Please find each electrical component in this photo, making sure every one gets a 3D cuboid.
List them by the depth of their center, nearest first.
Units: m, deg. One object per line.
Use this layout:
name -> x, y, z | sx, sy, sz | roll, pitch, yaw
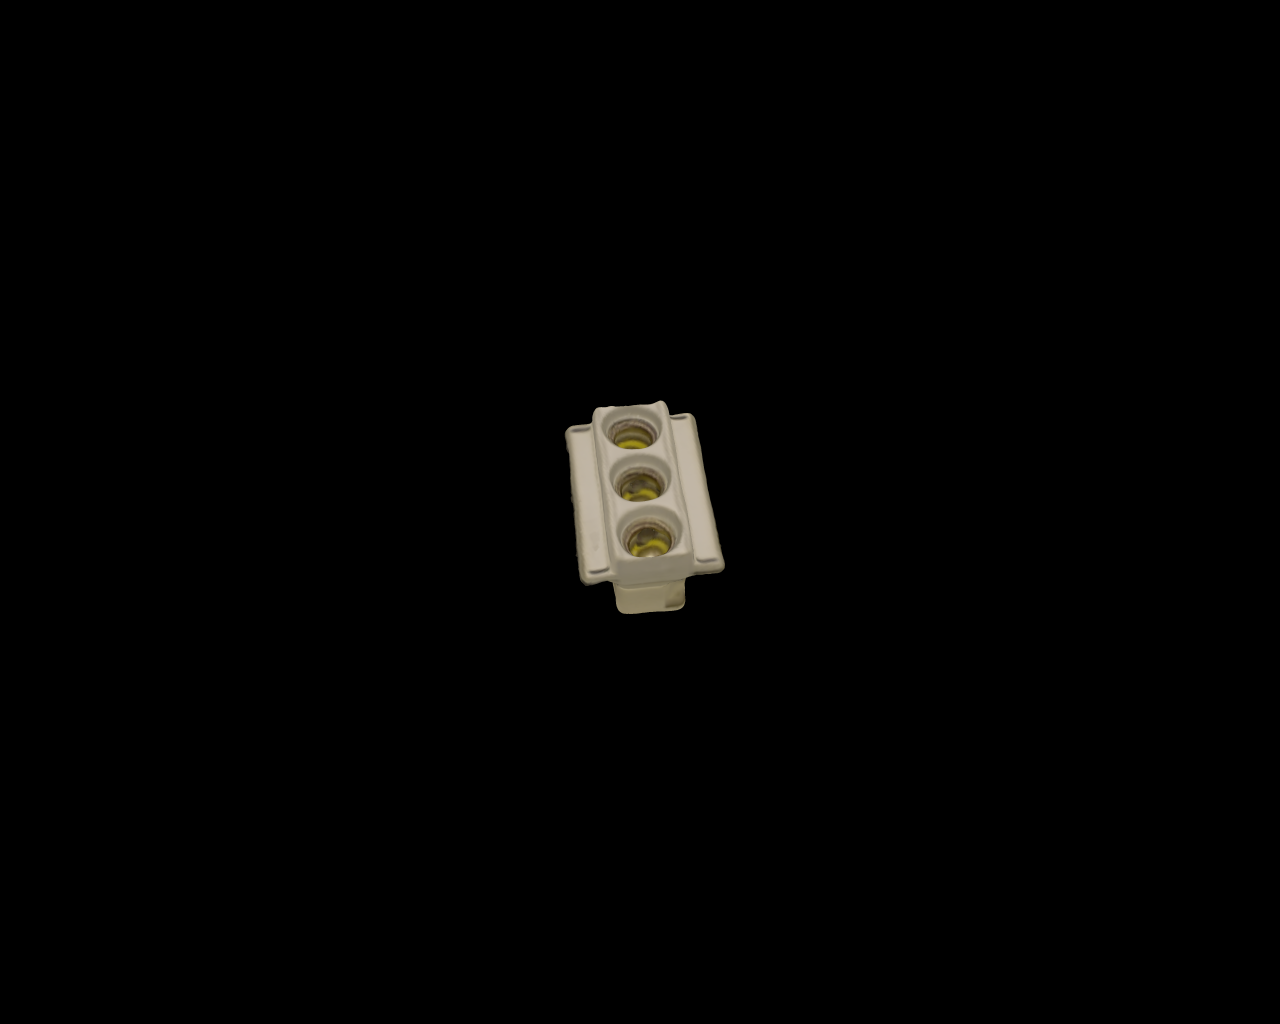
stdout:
electrical component -> 0.001, -0.003, 0.650 | 0.079, 0.121, 0.063 | -5, -39, -4
